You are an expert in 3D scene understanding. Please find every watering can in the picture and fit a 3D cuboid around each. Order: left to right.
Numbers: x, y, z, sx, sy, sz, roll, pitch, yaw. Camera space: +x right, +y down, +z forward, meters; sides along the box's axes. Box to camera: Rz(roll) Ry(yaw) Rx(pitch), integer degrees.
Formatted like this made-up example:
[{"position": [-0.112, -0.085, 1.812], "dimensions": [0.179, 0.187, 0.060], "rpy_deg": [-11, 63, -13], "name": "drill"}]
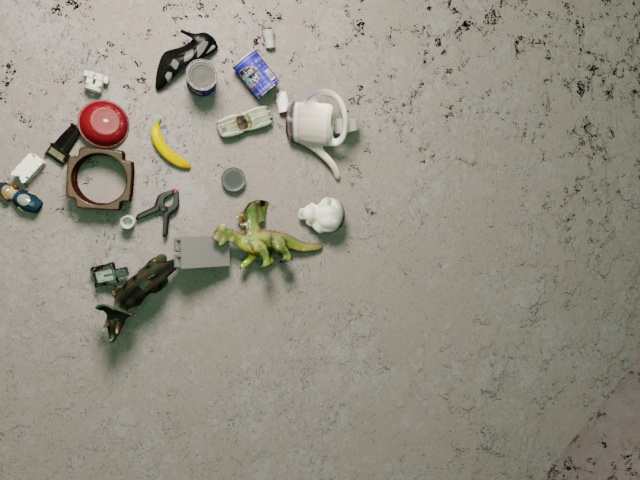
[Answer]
[{"position": [-0.014, -0.375, 1.848], "dimensions": [0.224, 0.106, 0.340], "rpy_deg": [7, 125, 7], "name": "watering can"}]

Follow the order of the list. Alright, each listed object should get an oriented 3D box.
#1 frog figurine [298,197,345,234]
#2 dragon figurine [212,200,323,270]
[{"position": [0.006, -0.095, 1.884], "dimensions": [0.159, 0.125, 0.135], "rpy_deg": [13, 112, -26], "name": "frog figurine"}, {"position": [-0.193, -0.029, 1.850], "dimensions": [0.413, 0.121, 0.243], "rpy_deg": [-16, 91, -31], "name": "dragon figurine"}]
